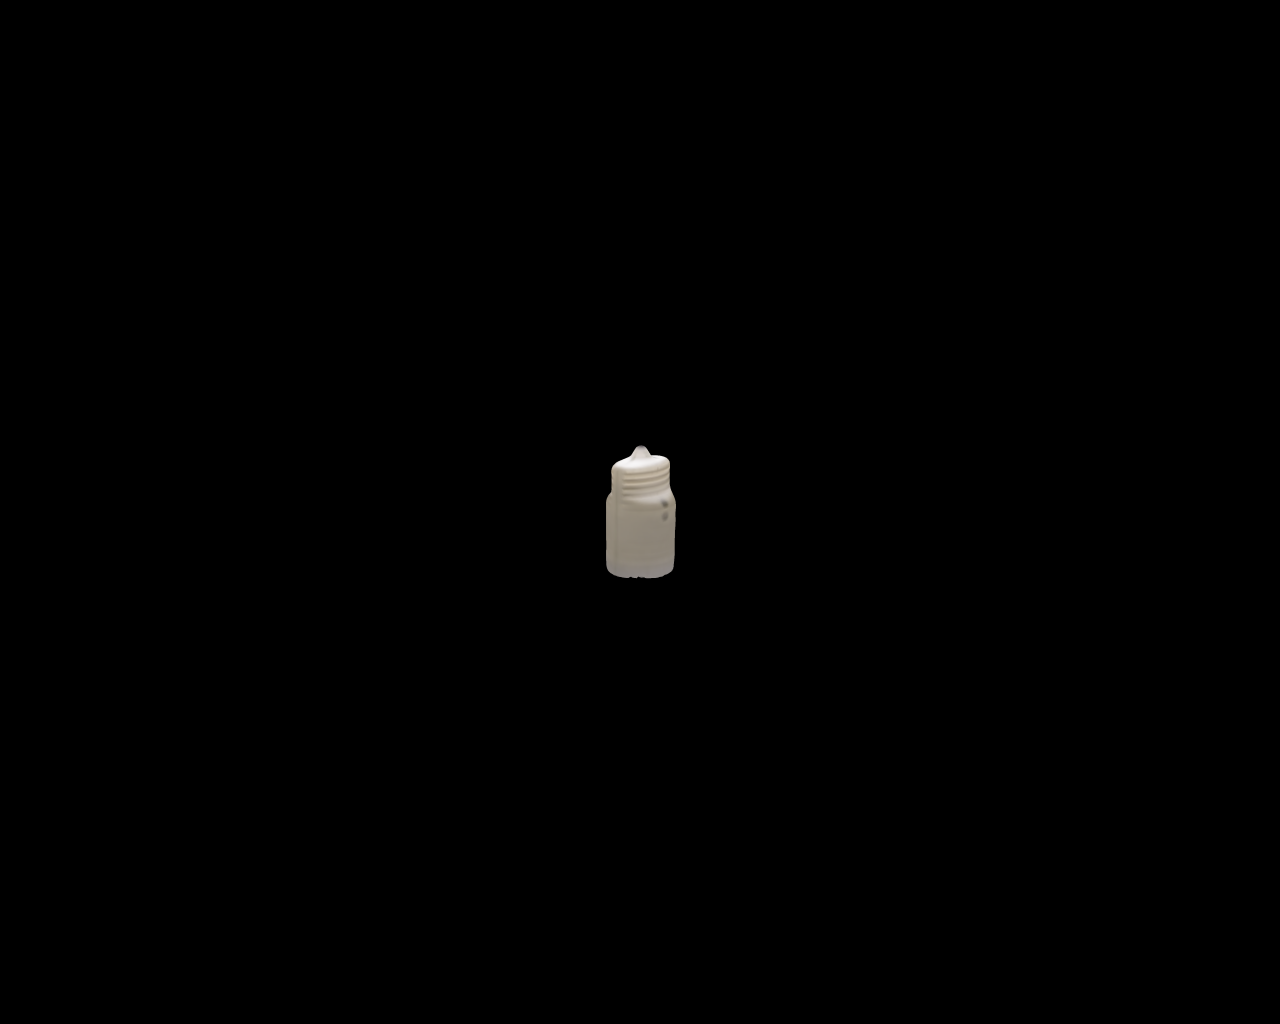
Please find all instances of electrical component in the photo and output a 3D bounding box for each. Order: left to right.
[{"bbox_3d":[0.001,-0.003,0.650,0.043,0.080,0.043,0,17,0],"label":"electrical component"}]
